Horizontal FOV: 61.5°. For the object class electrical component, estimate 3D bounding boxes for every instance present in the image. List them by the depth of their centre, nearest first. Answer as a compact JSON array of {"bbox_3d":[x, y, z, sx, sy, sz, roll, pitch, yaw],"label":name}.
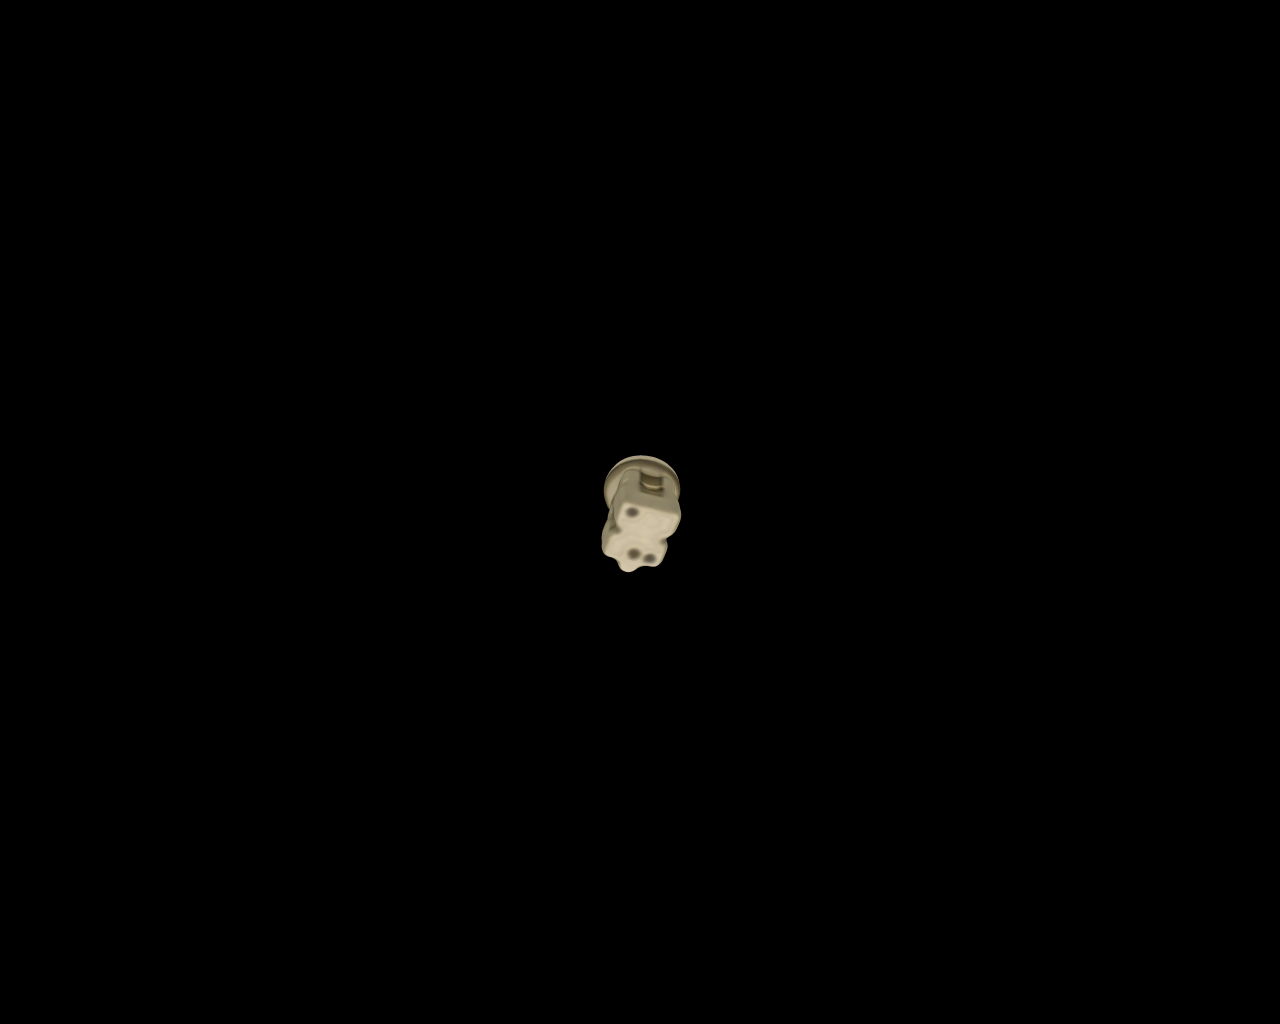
[{"bbox_3d":[0.001,-0.003,0.650,0.048,0.066,0.055,15,36,-11],"label":"electrical component"}]
